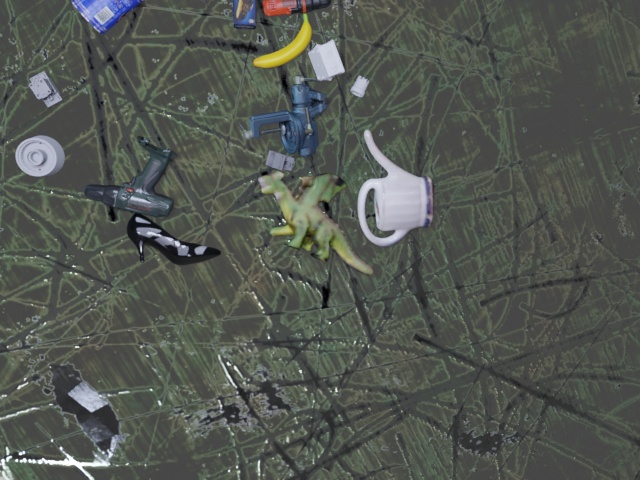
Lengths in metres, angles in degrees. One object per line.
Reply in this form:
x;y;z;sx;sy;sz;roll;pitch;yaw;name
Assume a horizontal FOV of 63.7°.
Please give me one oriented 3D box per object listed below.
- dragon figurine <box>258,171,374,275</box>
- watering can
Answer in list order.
0.004;-0.074;1.465;0.409;0.122;0.243;21;89;-13;dragon figurine
0.219;-0.145;1.470;0.224;0.105;0.342;-4;110;-6;watering can
